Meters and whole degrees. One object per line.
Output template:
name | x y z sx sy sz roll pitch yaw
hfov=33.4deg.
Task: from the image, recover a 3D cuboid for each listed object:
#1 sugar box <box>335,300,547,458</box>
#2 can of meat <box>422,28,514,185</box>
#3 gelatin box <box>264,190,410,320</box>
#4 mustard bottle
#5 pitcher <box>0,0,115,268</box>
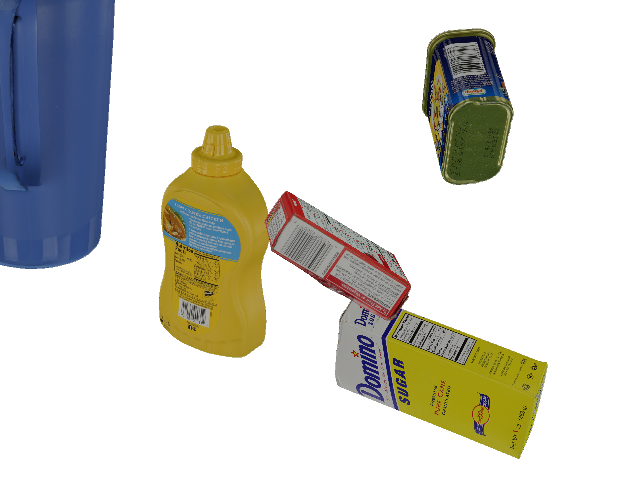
sugar box | 0.100 0.116 0.915 0.176 0.093 0.048 18 47 16
can of meat | 0.121 -0.109 0.883 0.057 0.084 0.102 -5 -39 -3
gelatin box | 0.010 0.009 0.671 0.089 0.030 0.073 32 9 -12
mustard bottle | -0.088 -0.002 0.883 0.096 0.192 0.058 20 30 28
pitcher | -0.229 -0.100 0.839 0.145 0.243 0.148 25 31 36
